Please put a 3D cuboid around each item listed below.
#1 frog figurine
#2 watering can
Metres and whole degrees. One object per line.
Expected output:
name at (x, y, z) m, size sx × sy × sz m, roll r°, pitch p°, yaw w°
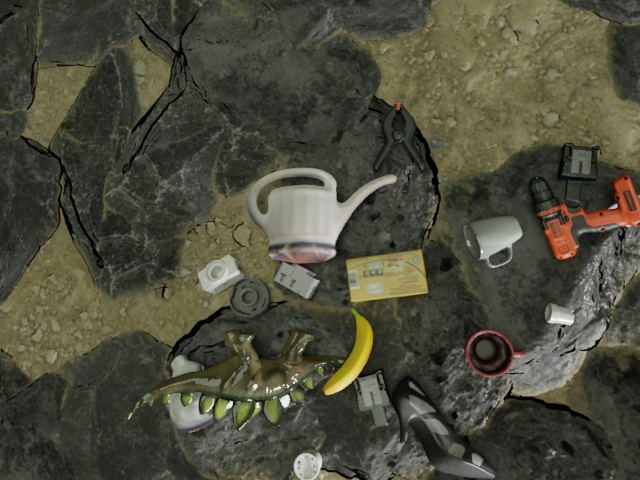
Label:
frog figurine at (-0.285, 0.334, 1.147) m, size 0.136 × 0.124 × 0.159 m, roll -24°, pitch 89°, yaw 26°
watering can at (0.004, -0.059, 1.169) m, size 0.347 × 0.103 × 0.227 m, roll -1°, pitch 76°, yaw 3°
